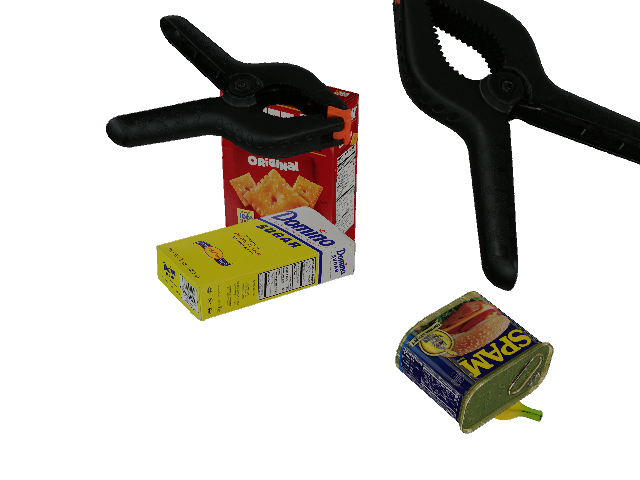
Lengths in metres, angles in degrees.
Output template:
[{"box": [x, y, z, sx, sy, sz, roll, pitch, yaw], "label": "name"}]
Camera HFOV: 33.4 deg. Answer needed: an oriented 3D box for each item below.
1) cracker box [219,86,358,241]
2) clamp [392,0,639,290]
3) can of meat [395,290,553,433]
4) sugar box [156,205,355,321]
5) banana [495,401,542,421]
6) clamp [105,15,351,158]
[{"box": [-0.040, -0.092, 1.338, 0.164, 0.214, 0.072, 17, 36, 24], "label": "cracker box"}, {"box": [0.108, -0.079, 0.663, 0.164, 0.210, 0.036, -39, -10, -25], "label": "clamp"}, {"box": [0.125, 0.097, 0.877, 0.101, 0.057, 0.084, -26, 48, -30], "label": "can of meat"}, {"box": [-0.063, 0.019, 1.054, 0.175, 0.048, 0.093, -19, 37, -28], "label": "sugar box"}, {"box": [0.194, 0.157, 1.256, 0.069, 0.037, 0.198, 10, 25, -16], "label": "banana"}, {"box": [-0.060, -0.109, 0.773, 0.171, 0.120, 0.039, 8, -26, 1], "label": "clamp"}]
